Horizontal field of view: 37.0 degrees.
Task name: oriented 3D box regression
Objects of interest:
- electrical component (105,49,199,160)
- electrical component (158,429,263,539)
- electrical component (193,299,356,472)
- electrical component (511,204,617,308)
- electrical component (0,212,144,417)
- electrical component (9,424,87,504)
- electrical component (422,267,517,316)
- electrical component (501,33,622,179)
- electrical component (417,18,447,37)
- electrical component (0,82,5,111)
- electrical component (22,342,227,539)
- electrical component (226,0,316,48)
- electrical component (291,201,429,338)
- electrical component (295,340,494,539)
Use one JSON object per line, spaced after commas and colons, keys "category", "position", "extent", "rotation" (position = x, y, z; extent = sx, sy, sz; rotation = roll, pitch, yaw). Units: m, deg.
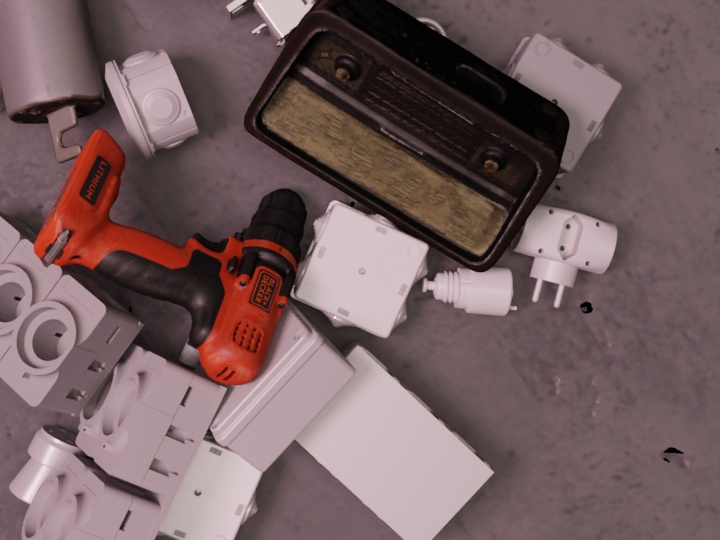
{"category": "electrical component", "position": [-0.164, -0.131, 0.842], "extent": [0.051, 0.080, 0.080], "rotation": [-23, 94, -8]}
{"category": "electrical component", "position": [-0.130, 0.175, 0.872], "extent": [0.100, 0.048, 0.099], "rotation": [23, 91, -5]}
{"category": "electrical component", "position": [-0.072, 0.083, 0.838], "extent": [0.108, 0.109, 0.056], "rotation": [-47, 117, -1]}
{"category": "electrical component", "position": [0.163, -0.009, 0.888], "extent": [0.077, 0.043, 0.079], "rotation": [15, 91, -5]}
{"category": "electrical component", "position": [-0.254, 0.029, 0.818], "extent": [0.150, 0.062, 0.089], "rotation": [36, 89, 24]}
{"category": "electrical component", "position": [-0.249, 0.158, 0.864], "extent": [0.045, 0.045, 0.055], "rotation": [27, 90, -5]}
{"category": "electrical component", "position": [0.090, 0.016, 0.885], "extent": [0.078, 0.040, 0.040], "rotation": [5, 92, -4]}
{"category": "electrical component", "position": [0.154, -0.134, 0.879], "extent": [0.100, 0.048, 0.099], "rotation": [31, 91, -4]}
{"category": "electrical component", "position": [0.050, -0.181, 0.863], "extent": [0.048, 0.062, 0.048], "rotation": [0, 92, -4]}
{"category": "electrical component", "position": [-0.298, -0.143, 0.847], "extent": [0.040, 0.046, 0.040], "rotation": [0, 92, -4]}
{"category": "electrical component", "position": [-0.185, 0.152, 0.809], "extent": [0.060, 0.105, 0.186], "rotation": [30, 81, -28]}
{"category": "electrical component", "position": [-0.065, -0.218, 0.864], "extent": [0.081, 0.042, 0.063], "rotation": [-36, 98, -1]}
{"category": "electrical component", "position": [0.000, 0.000, 0.874], "extent": [0.100, 0.048, 0.099], "rotation": [24, 90, -5]}
{"category": "electrical component", "position": [0.020, 0.140, 0.875], "extent": [0.150, 0.062, 0.089], "rotation": [43, 89, -5]}
